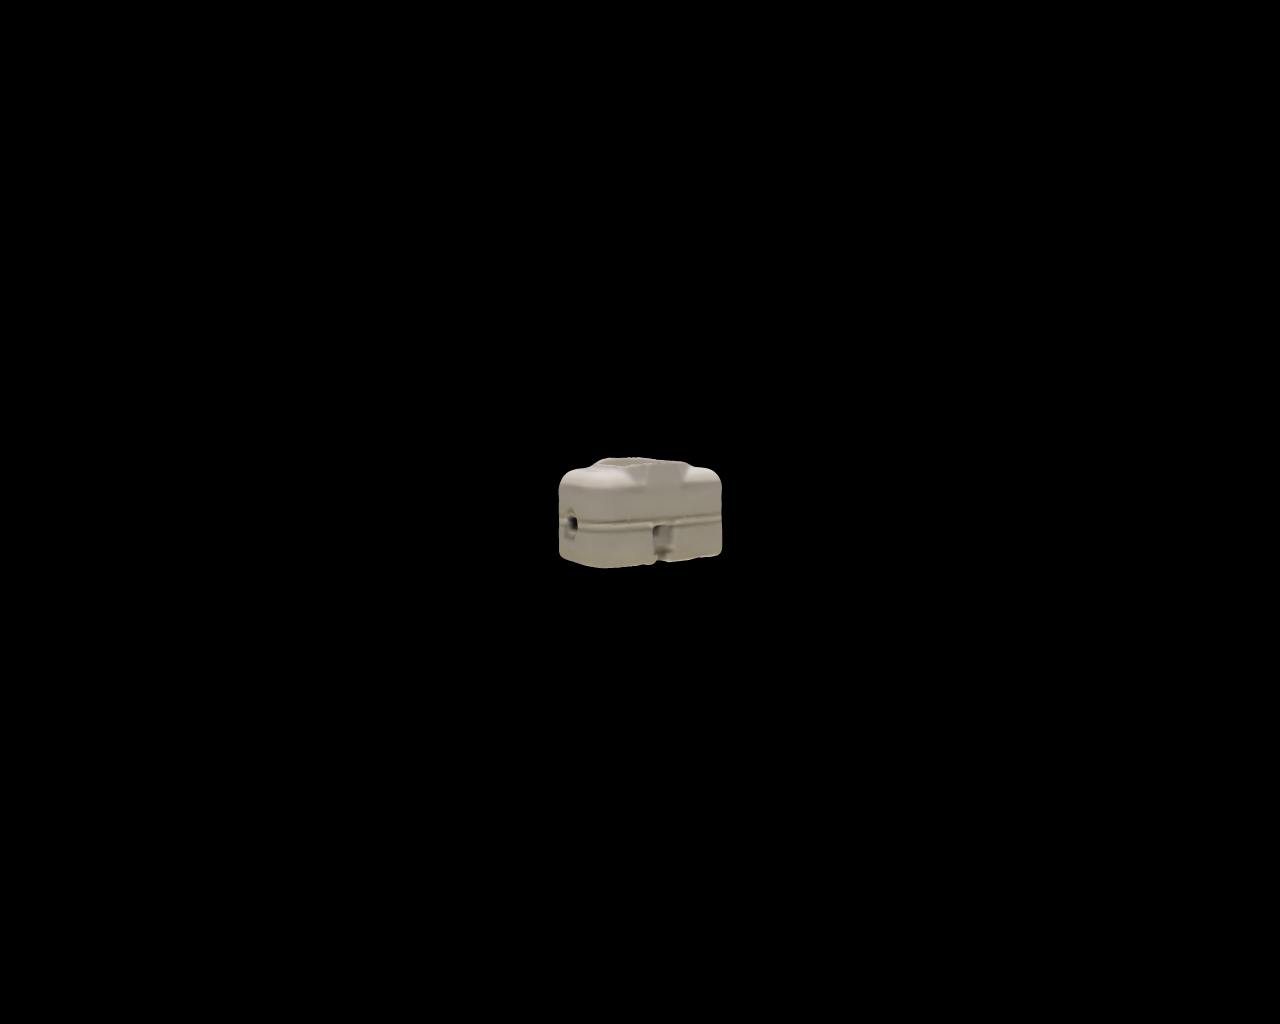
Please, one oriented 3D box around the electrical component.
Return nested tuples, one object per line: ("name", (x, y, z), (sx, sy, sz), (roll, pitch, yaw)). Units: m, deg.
("electrical component", (0.001, -0.003, 0.650), (0.095, 0.059, 0.054), (-4, 8, -29))
